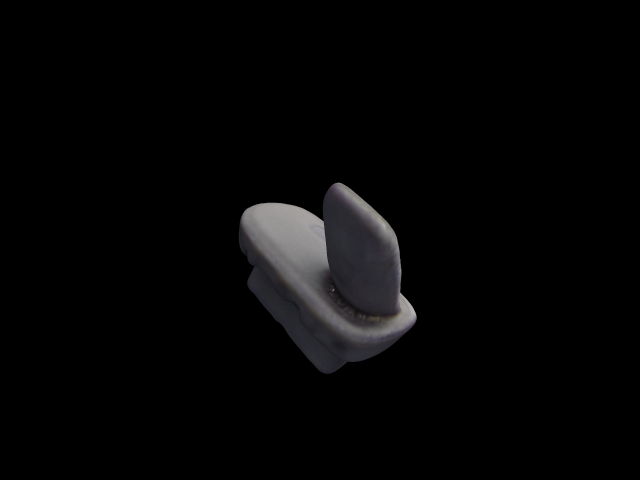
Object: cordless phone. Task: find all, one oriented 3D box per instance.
[{"bbox_3d":[0.004,0.001,0.400,0.094,0.185,0.147,-39,65,-22],"label":"cordless phone"}]
